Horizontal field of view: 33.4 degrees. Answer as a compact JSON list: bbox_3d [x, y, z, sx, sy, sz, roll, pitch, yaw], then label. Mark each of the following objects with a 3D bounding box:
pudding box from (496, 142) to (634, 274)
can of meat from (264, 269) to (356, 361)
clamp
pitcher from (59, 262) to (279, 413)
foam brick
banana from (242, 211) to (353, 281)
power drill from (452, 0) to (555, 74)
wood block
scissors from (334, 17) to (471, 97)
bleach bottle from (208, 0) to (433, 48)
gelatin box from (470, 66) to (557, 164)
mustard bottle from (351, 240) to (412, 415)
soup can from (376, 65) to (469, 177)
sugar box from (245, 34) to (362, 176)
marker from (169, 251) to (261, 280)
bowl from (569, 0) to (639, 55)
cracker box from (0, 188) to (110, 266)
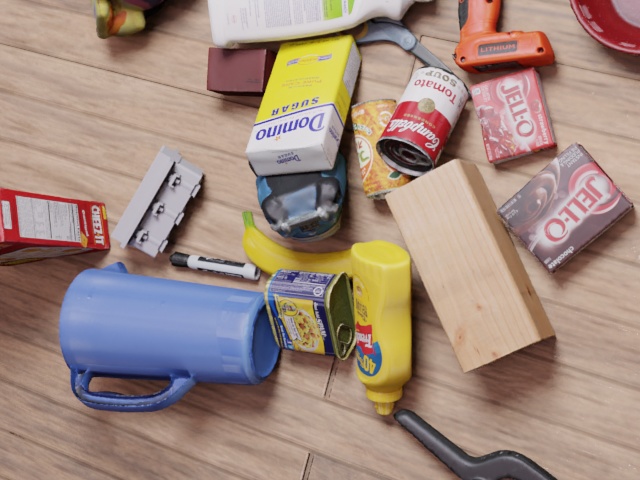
[{"bbox_3d":[0.259,-0.033,1.126,0.114,0.039,0.090,-43,74,17],"label":"pudding box"},{"bbox_3d":[-0.010,0.083,1.213,0.084,0.057,0.102,5,126,25],"label":"can of meat"},{"bbox_3d":[0.170,0.283,1.161,0.210,0.036,0.164,8,93,23],"label":"clamp"},{"bbox_3d":[-0.177,0.117,1.260,0.243,0.144,0.149,4,105,20],"label":"pitcher"},{"bbox_3d":[-0.089,-0.199,1.269,0.078,0.051,0.053,7,93,23],"label":"foam brick"},{"bbox_3d":[-0.015,0.019,1.242,0.198,0.037,0.069,14,96,22],"label":"banana"},{"bbox_3d":[0.208,-0.279,1.143,0.185,0.057,0.187,-5,85,27],"label":"power drill"},{"bbox_3d":[0.161,0.027,1.139,0.090,0.090,0.206,-27,79,20],"label":"wood block"},{"bbox_3d":[0.082,-0.219,1.216,0.096,0.016,0.202,-35,76,20],"label":"scissors"},{"bbox_3d":[0.002,-0.271,1.200,0.251,0.068,0.102,1,114,13],"label":"bleach bottle"},{"bbox_3d":[0.209,-0.134,1.153,0.073,0.030,0.089,-15,84,22],"label":"gelatin box"},{"bbox_3d":[0.069,0.103,1.173,0.058,0.096,0.192,-9,108,-18],"label":"mustard bottle"},{"bbox_3d":[0.112,-0.129,1.154,0.069,0.068,0.102,19,67,22],"label":"soup can"},{"bbox_3d":[-0.016,-0.152,1.190,0.093,0.048,0.176,-4,48,22],"label":"sugar box"},{"bbox_3d":[-0.130,0.031,1.300,0.121,0.020,0.020,9,93,23],"label":"marker"},{"bbox_3d":[0.337,-0.265,1.087,0.162,0.055,0.162,0,89,23],"label":"bowl"},{"bbox_3d":[-0.386,-0.014,1.304,0.164,0.213,0.072,-9,84,22],"label":"cracker box"}]
